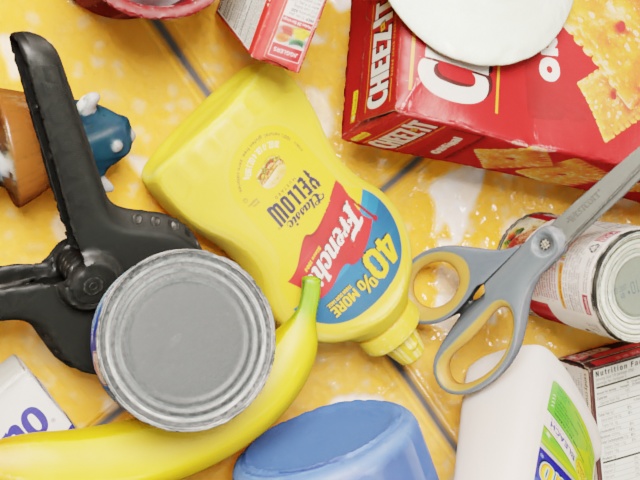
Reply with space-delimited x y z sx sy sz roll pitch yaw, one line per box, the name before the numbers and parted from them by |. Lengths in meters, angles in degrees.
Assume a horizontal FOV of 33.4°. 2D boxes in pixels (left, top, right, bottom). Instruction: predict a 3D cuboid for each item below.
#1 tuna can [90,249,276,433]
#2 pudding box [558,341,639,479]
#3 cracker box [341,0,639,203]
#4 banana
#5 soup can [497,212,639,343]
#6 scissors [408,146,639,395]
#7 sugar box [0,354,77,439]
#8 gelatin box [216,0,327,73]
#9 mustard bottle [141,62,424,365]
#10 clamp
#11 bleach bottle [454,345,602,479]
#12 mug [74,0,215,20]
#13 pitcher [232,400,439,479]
tuna can | -0.066 0.048 0.513 0.086 0.034 0.086 2 84 -18
pudding box | 0.210 0.124 0.715 0.089 0.039 0.113 -11 99 -21
cracker box | 0.126 -0.121 0.612 0.213 0.072 0.164 10 77 -24
banana | -0.075 0.090 0.547 0.197 0.037 0.069 -28 102 -20
soup can | 0.162 0.021 0.647 0.068 0.102 0.068 -3 97 -23
scissors | 0.111 -0.003 0.606 0.016 0.096 0.202 -1 125 -53
sugar box | -0.141 0.157 0.565 0.093 0.048 0.176 -40 111 -14
gelatin box | -0.020 -0.135 0.548 0.030 0.089 0.073 15 110 -24
mustard bottle | -0.004 0.001 0.598 0.096 0.058 0.191 -48 112 -17
clamp | -0.129 0.020 0.530 0.164 0.036 0.209 -45 131 0
bleach bottle | 0.108 0.164 0.573 0.068 0.250 0.102 -22 111 24
mug | -0.081 -0.158 0.532 0.117 0.082 0.093 -28 106 -18
pitcher | 0.025 0.224 0.602 0.145 0.149 0.243 -13 101 24
